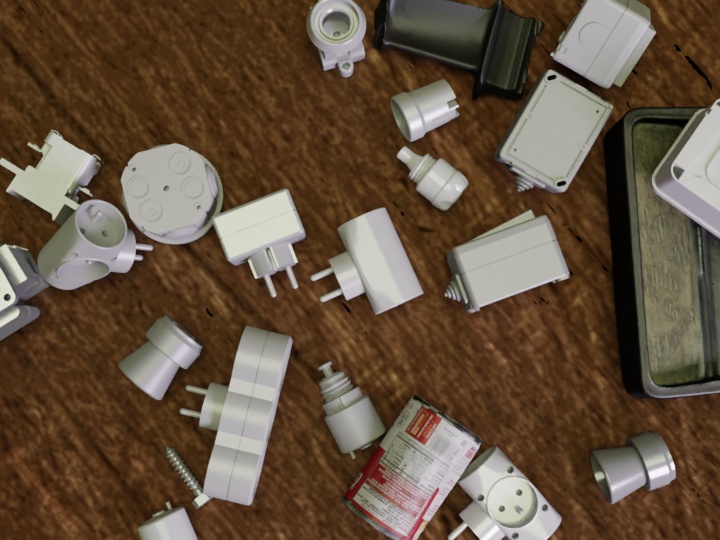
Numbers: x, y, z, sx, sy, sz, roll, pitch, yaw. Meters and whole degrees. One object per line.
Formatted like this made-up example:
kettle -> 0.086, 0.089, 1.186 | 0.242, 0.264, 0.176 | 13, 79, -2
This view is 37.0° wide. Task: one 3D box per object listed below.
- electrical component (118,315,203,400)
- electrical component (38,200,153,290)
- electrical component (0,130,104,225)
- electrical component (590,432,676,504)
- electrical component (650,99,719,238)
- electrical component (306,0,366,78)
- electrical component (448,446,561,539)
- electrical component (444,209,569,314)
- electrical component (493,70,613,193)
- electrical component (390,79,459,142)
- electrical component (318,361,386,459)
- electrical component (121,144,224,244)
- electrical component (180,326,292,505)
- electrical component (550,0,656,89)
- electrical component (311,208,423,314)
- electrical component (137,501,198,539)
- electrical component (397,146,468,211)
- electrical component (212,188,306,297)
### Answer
electrical component -> -0.160, 0.070, 0.868 | 0.045, 0.045, 0.055 | 41, 86, 2
electrical component -> -0.207, -0.017, 0.864 | 0.079, 0.077, 0.044 | 7, 61, -37
electrical component -> -0.247, -0.075, 0.880 | 0.081, 0.042, 0.063 | 32, 85, 1
electrical component -> 0.219, 0.158, 0.865 | 0.055, 0.045, 0.045 | -19, 86, -2
electrical component -> 0.286, -0.065, 0.805 | 0.113, 0.057, 0.078 | 36, 84, 2
electrical component -> -0.019, -0.197, 0.884 | 0.048, 0.055, 0.066 | -17, 86, -2
electrical component -> 0.106, 0.196, 0.861 | 0.079, 0.044, 0.077 | -42, 87, -3
electrical component -> 0.110, -0.005, 0.867 | 0.096, 0.061, 0.061 | -20, 86, -2
electrical component -> 0.153, -0.106, 0.880 | 0.062, 0.061, 0.096 | 30, 94, -1
electrical component -> 0.054, -0.133, 0.889 | 0.046, 0.040, 0.040 | -25, 86, -7
electrical component -> -0.011, 0.111, 0.868 | 0.040, 0.040, 0.078 | -27, 86, -3
electrical component -> -0.153, -0.063, 0.875 | 0.080, 0.051, 0.080 | 0, 86, -1
electrical component -> -0.106, 0.112, 0.861 | 0.074, 0.052, 0.138 | 14, 85, 0
electrical component -> 0.199, -0.191, 0.871 | 0.061, 0.096, 0.061 | 31, 115, 2
electrical component -> 0.000, 0.000, 0.875 | 0.079, 0.044, 0.077 | -24, 86, -2
electrical component -> -0.147, 0.226, 0.858 | 0.040, 0.040, 0.078 | -24, 87, -2
electrical component -> 0.057, -0.079, 0.886 | 0.061, 0.035, 0.035 | 40, 86, 4
electrical component -> -0.075, -0.017, 0.874 | 0.066, 0.047, 0.076 | -21, 86, -2
